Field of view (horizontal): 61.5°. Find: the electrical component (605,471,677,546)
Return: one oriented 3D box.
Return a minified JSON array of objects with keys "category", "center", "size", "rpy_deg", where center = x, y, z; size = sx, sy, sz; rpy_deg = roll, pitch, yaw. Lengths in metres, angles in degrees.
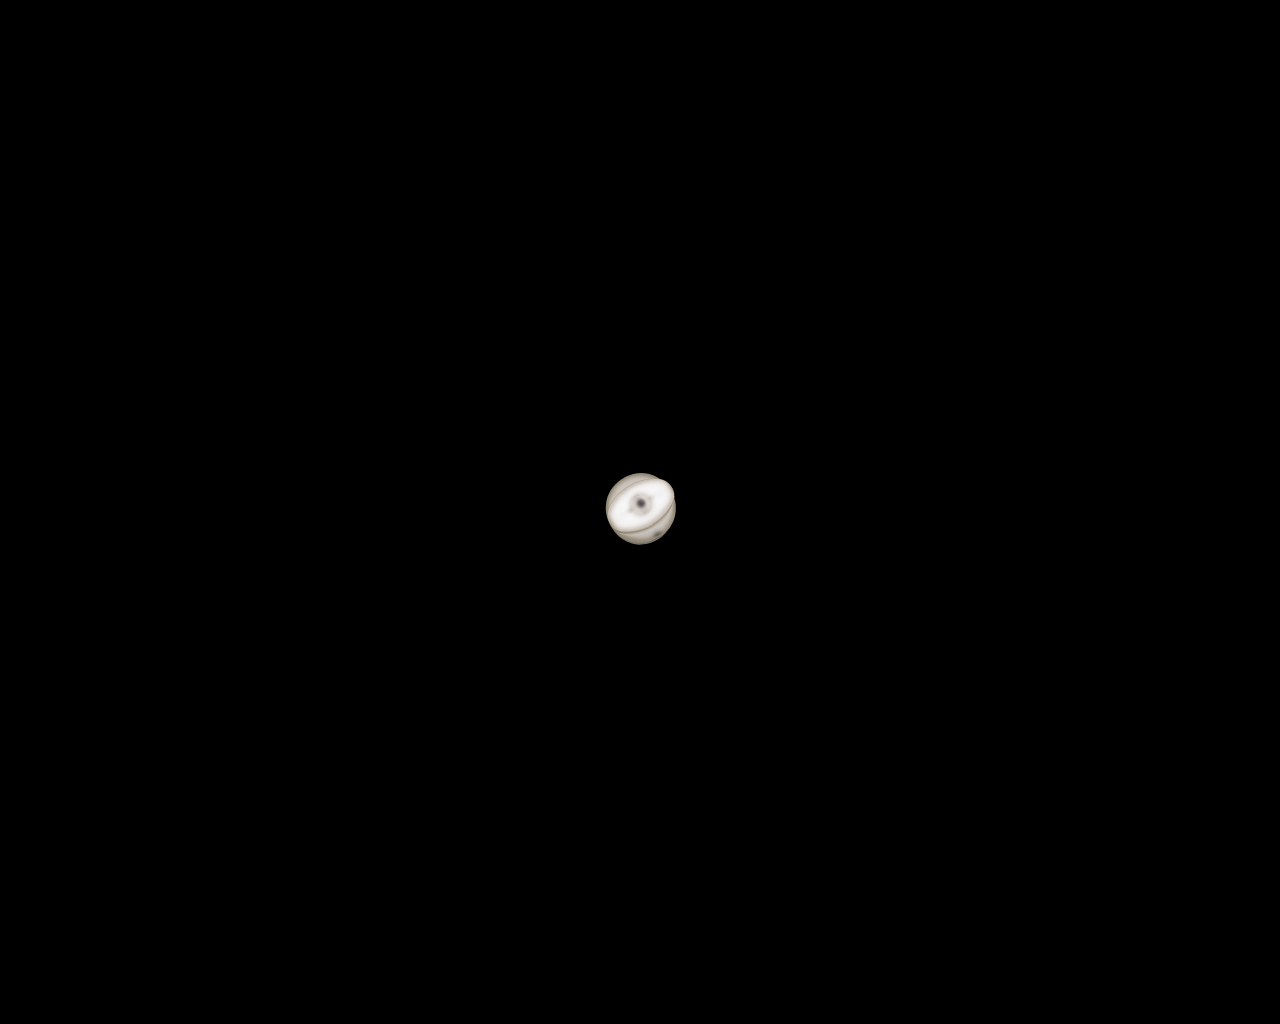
[{"category":"electrical component","center":[0.001,-0.003,0.650],"size":[0.043,0.043,0.081],"rpy_deg":[0,-4,0]}]
